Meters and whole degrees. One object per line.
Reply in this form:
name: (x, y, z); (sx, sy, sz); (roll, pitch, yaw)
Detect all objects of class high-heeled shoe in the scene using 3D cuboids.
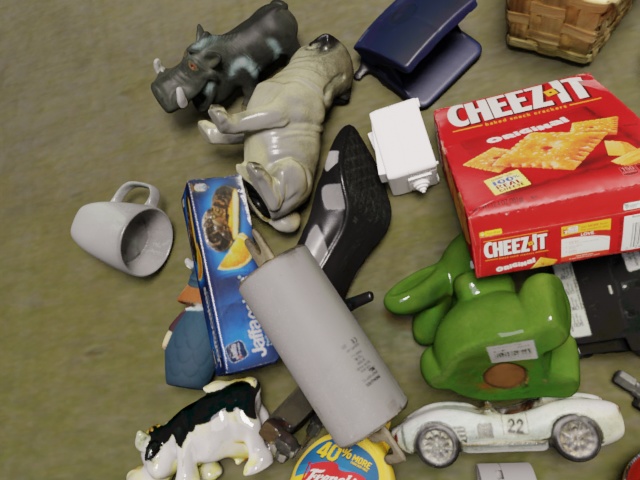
high-heeled shoe: (-0.001, -0.002, 0.596); (0.145, 0.086, 0.249); (-25, 52, 37)

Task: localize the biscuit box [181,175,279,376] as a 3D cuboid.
biscuit box: (-0.096, 0.037, 0.562); (0.059, 0.063, 0.202); (-10, 78, -23)

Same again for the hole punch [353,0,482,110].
hole punch: (0.107, -0.229, 0.603); (0.142, 0.092, 0.116); (-47, 67, 3)

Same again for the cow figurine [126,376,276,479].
cow figurine: (-0.131, 0.204, 0.556); (0.167, 0.068, 0.098); (-19, 80, 9)

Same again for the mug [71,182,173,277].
mug: (-0.240, -0.019, 0.639); (0.107, 0.080, 0.109); (11, 84, 26)

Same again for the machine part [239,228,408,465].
machine part: (0.002, 0.093, 0.483); (0.079, 0.079, 0.243); (-34, 80, 4)

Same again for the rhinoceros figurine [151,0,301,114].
rhinoceros figurine: (-0.108, -0.209, 0.638); (0.190, 0.112, 0.073); (-32, 73, -4)

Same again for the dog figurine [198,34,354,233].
dog figurine: (-0.016, -0.123, 0.611); (0.190, 0.121, 0.172); (-33, 112, -18)

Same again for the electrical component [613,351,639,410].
electrical component: (0.323, 0.138, 0.491); (0.094, 0.021, 0.063); (35, 86, 19)

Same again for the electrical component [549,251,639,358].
electrical component: (0.283, 0.042, 0.480); (0.134, 0.058, 0.115); (-19, 73, 39)

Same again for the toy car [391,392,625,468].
toy car: (0.166, 0.171, 0.494); (0.202, 0.073, 0.056); (-7, 78, 12)

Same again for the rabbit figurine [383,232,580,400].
rabbit figurine: (0.152, 0.061, 0.511); (0.159, 0.121, 0.170); (-22, 36, 25)

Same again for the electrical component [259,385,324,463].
electrical component: (-0.016, 0.175, 0.529); (0.078, 0.102, 0.045); (-46, 73, 11)

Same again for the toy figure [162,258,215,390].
toy figure: (-0.134, 0.086, 0.598); (0.058, 0.064, 0.154); (-13, 63, 51)
